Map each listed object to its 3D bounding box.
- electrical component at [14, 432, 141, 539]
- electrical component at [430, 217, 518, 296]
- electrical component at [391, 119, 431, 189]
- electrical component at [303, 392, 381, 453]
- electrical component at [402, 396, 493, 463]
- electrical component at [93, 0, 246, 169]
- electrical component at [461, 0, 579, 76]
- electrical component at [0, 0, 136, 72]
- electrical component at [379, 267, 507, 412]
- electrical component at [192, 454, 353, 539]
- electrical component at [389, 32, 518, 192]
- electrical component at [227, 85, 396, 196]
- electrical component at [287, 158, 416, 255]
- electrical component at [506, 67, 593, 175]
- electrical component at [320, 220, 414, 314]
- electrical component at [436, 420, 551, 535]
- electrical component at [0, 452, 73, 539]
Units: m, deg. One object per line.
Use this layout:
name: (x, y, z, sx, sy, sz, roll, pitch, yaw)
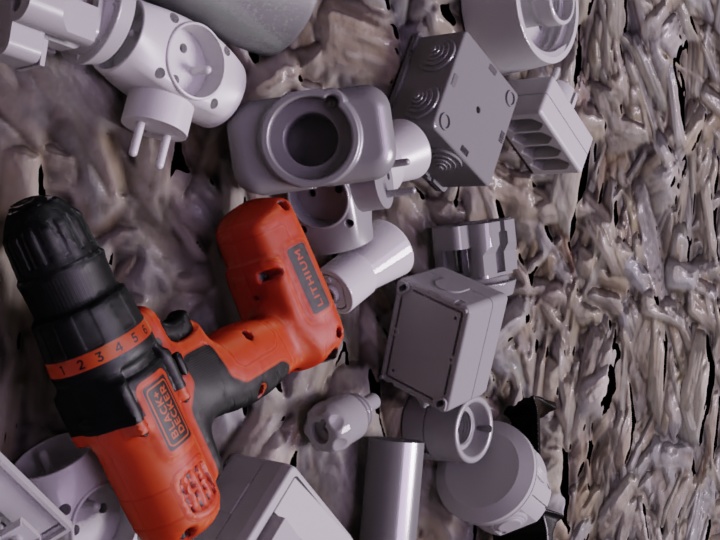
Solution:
electrical component: (-0.133, 0.119, 0.567, 0.079, 0.044, 0.077, -37, 118, -43)
electrical component: (0.088, -0.008, 0.817, 0.078, 0.058, 0.057, -11, 97, -49)
electrical component: (0.016, -0.075, 0.737, 0.055, 0.045, 0.045, -32, 115, -44)
electrical component: (-0.008, 0.098, 0.723, 0.061, 0.035, 0.035, -23, 109, -50)
electrical component: (0.066, 0.116, 0.802, 0.055, 0.047, 0.055, -2, 93, -50)
electrical component: (-0.108, -0.096, 0.590, 0.077, 0.044, 0.079, 25, 72, -47)
electrical component: (0.136, -0.213, 0.864, 0.108, 0.060, 0.108, -1, 92, -50)
electrical component: (-0.149, -0.135, 0.531, 0.057, 0.058, 0.078, 14, 81, -46)
electrical component: (0.060, 0.053, 0.768, 0.061, 0.062, 0.096, -15, 123, -49)
electrical component: (-0.049, 0.167, 0.655, 0.061, 0.061, 0.096, -57, 131, -32)
electrical component: (0.069, -0.117, 0.796, 0.100, 0.048, 0.099, 40, 62, -43)
electrical component: (-0.028, -0.076, 0.634, 0.059, 0.095, 0.053, -76, 158, -87)
electrical component: (-0.003, -0.055, 0.690, 0.044, 0.079, 0.077, -49, 129, -63)
electrical component: (0.160, -0.135, 0.905, 0.083, 0.047, 0.075, 45, 58, -41)
electrical component: (0.000, 0.000, 0.725, 0.065, 0.044, 0.044, -39, 120, -37)
electrical component: (0.103, 0.160, 0.823, 0.051, 0.080, 0.080, 44, 59, -47)
electrical component: (-0.194, 0.106, 0.470, 0.079, 0.063, 0.121, -31, 123, 1)
